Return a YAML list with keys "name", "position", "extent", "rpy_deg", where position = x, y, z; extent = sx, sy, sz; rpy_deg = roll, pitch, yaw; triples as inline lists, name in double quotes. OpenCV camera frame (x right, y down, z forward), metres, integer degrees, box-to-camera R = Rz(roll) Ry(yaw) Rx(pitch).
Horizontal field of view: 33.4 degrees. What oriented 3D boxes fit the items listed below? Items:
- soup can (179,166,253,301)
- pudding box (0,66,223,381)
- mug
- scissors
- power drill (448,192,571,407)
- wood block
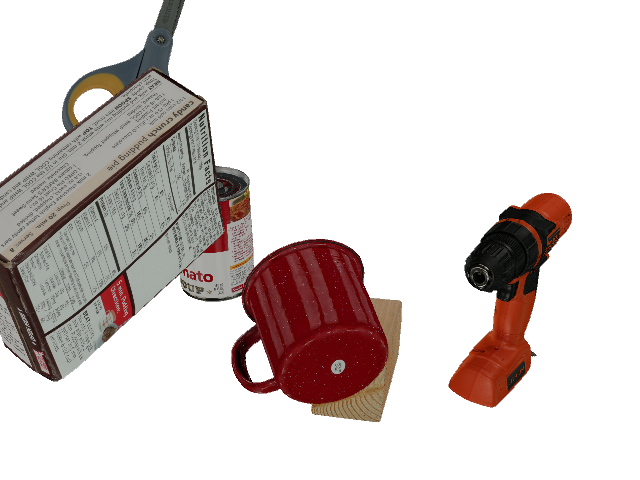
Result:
- name: "soup can"
  position: [-0.094, -0.006, 0.943]
  extent: [0.068, 0.102, 0.068]
  rpy_deg: [-1, 29, 0]
- name: "pudding box"
  position: [-0.093, -0.006, 0.455]
  extent: [0.039, 0.113, 0.090]
  rpy_deg: [31, -31, 23]
- name: "mug"
  position: [-0.012, 0.066, 0.752]
  extent: [0.117, 0.081, 0.093]
  rpy_deg: [-31, -44, 9]
- name: "scissors"
  position: [-0.136, -0.139, 0.774]
  extent: [0.096, 0.202, 0.016]
  rpy_deg: [5, -25, -19]
- name: "power drill"
  position: [0.173, 0.060, 1.003]
  extent: [0.057, 0.188, 0.184]
  rpy_deg: [25, 31, 25]
- name: "wood block"
  position: [0.051, 0.151, 1.413]
  extent: [0.091, 0.090, 0.206]
  rpy_deg: [5, 18, 8]
